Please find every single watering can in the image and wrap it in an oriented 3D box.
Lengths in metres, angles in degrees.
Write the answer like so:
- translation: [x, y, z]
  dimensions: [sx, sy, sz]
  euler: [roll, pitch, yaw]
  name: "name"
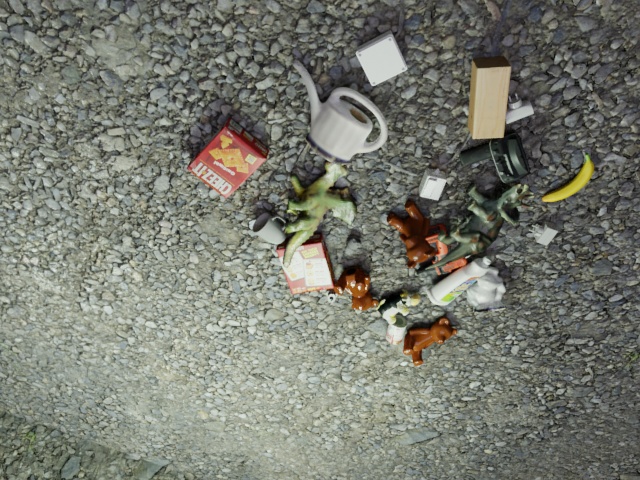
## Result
- translation: [0.030, -0.359, 1.514]
  dimensions: [0.347, 0.106, 0.220]
  euler: [33, 123, -2]
  name: "watering can"

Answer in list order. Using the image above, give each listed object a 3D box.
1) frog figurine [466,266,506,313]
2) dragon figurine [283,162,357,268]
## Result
- translation: [0.597, 0.172, 1.855]
  dimensions: [0.137, 0.123, 0.160]
  euler: [-6, 89, 19]
  name: "frog figurine"
- translation: [0.005, -0.085, 1.691]
  dimensions: [0.243, 0.125, 0.402]
  euler: [3, 118, -7]
  name: "dragon figurine"
